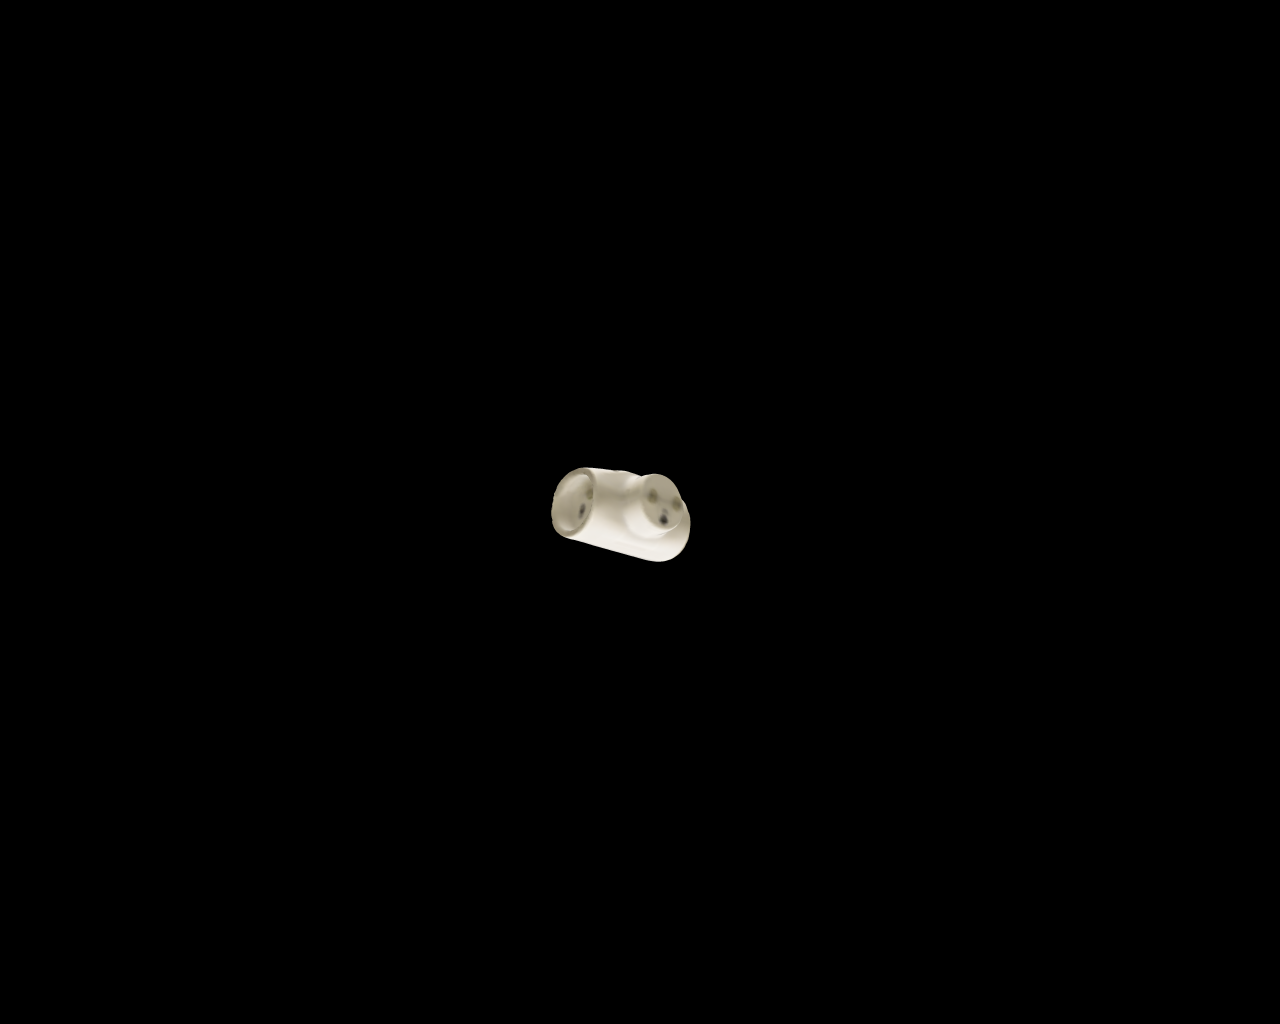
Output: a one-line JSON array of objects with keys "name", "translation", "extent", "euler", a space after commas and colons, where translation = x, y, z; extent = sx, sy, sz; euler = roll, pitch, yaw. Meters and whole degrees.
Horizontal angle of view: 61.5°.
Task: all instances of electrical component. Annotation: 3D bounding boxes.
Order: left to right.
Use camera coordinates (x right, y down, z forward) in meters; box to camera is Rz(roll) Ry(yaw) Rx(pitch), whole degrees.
[{"name": "electrical component", "translation": [0.001, -0.003, 0.650], "extent": [0.077, 0.043, 0.079], "euler": [17, -27, -38]}]
